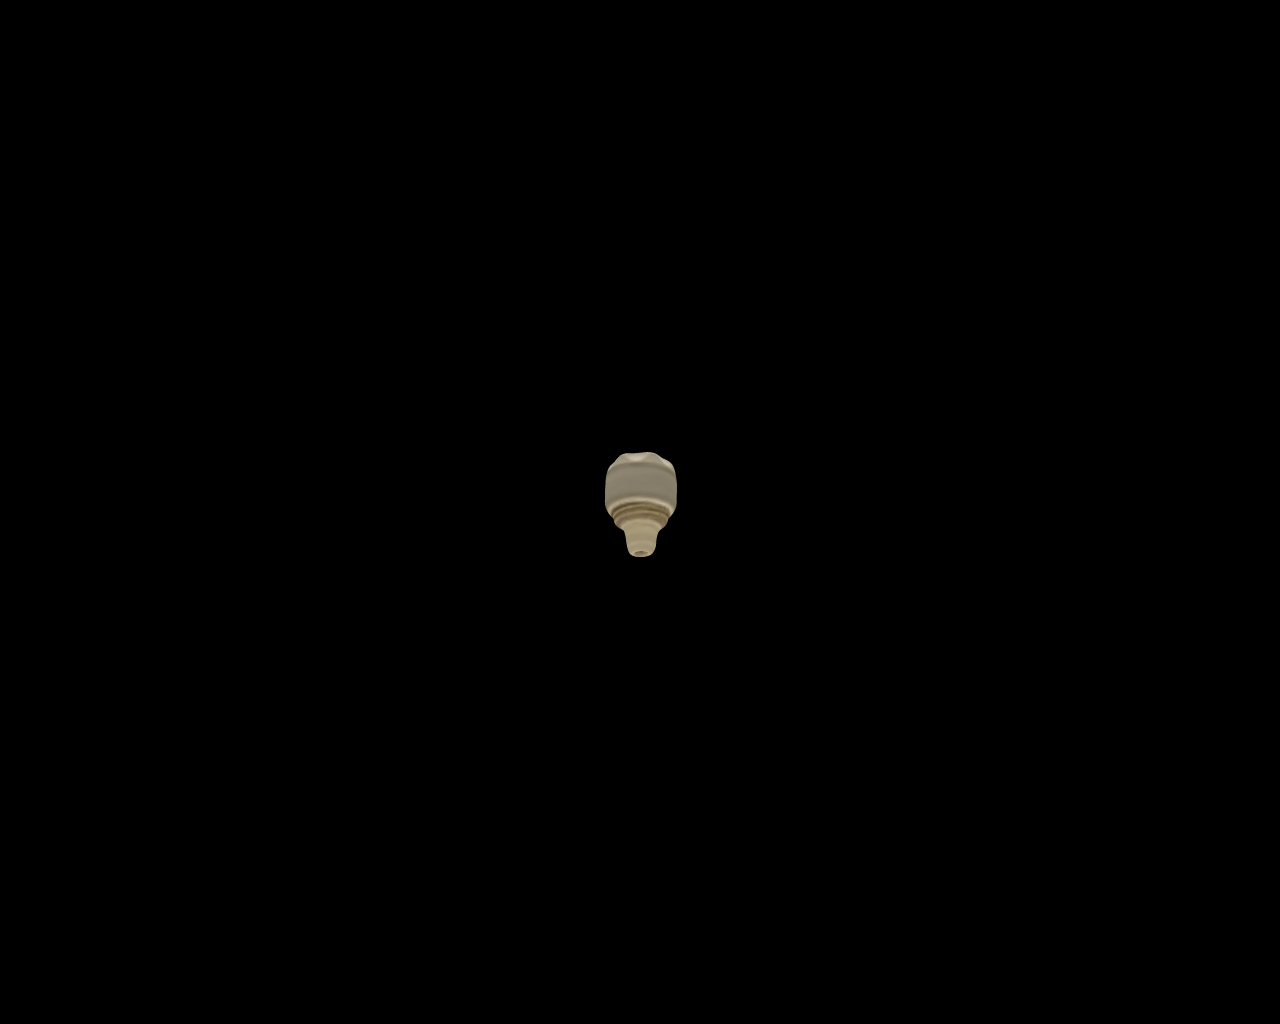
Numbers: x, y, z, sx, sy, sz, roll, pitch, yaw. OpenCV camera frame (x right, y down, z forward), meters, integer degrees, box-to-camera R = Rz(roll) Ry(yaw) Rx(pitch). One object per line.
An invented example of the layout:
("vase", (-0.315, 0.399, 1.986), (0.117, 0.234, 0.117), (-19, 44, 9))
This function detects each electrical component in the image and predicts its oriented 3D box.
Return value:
("electrical component", (0.001, -0.003, 0.650), (0.043, 0.062, 0.043), (0, -22, 0))
